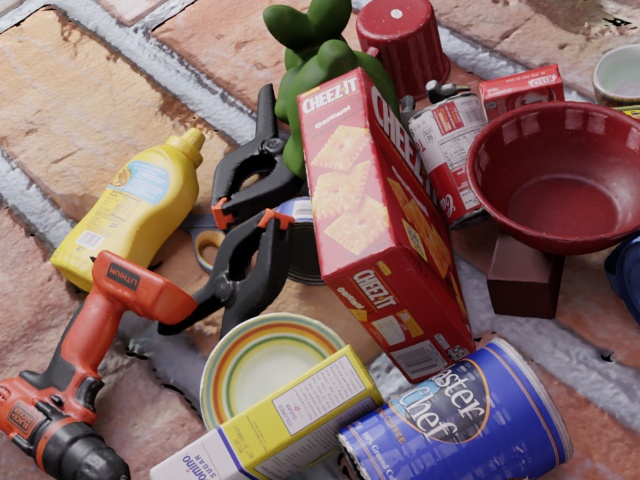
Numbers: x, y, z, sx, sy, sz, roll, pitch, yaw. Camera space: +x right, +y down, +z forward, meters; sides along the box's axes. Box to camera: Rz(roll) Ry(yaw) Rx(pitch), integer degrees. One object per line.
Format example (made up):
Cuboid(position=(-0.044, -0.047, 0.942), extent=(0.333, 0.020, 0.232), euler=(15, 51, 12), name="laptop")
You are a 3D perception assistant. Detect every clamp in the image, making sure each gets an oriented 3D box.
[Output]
Cuboid(position=(-0.032, -0.084, 1.064), extent=(0.165, 0.036, 0.209), euler=(11, 46, 27), name="clamp")
Cuboid(position=(-0.081, 0.045, 0.927), extent=(0.120, 0.039, 0.171), euler=(31, 98, 37), name="clamp")

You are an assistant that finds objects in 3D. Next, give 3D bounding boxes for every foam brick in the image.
Cuboid(position=(0.175, 0.020, 0.896), extent=(0.053, 0.051, 0.078), euler=(4, 51, 21), name="foam brick")

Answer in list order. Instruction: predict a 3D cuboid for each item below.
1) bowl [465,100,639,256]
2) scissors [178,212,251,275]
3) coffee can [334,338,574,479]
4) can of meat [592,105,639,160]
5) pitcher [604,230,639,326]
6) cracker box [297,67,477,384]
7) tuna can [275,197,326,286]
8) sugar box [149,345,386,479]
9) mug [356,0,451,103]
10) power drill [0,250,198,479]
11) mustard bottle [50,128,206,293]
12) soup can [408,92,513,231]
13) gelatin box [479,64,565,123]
Cuboid(position=(0.197, -0.040, 0.851), extent=(0.162, 0.055, 0.162), euler=(-3, 47, 3), name="bowl")
Cuboid(position=(-0.117, -0.028, 1.066), extent=(0.096, 0.016, 0.202), euler=(-35, 47, -15), name="scissors")
Cuboid(position=(0.095, 0.149, 0.772), extent=(0.140, 0.103, 0.103), euler=(-29, 47, -7), name="coffee can")
Cuboid(position=(0.284, -0.082, 0.921), extent=(0.102, 0.057, 0.083), euler=(-4, 16, 16), name="can of meat")
Cuboid(position=(0.347, -0.013, 0.823), extent=(0.242, 0.145, 0.149), euler=(-38, 69, -20), name="pitcher")
Cuboid(position=(0.056, -0.014, 0.885), extent=(0.072, 0.164, 0.213), euler=(-23, 44, 17), name="cracker box")
Cuboid(position=(-0.006, 0.001, 0.953), extent=(0.086, 0.086, 0.033), euler=(-4, 47, 16), name="tuna can")
Cuboid(position=(-0.035, 0.151, 0.806), extent=(0.176, 0.093, 0.048), euler=(-30, 66, 0), name="sugar box")
Cuboid(position=(0.077, -0.195, 1.102), extent=(0.093, 0.081, 0.117), euler=(24, 61, 34), name="mug")
Cuboid(position=(-0.186, 0.112, 0.905), extent=(0.185, 0.057, 0.187), euler=(24, 76, 38), name="power drill")
Cuboid(position=(-0.173, -0.033, 1.041), extent=(0.096, 0.058, 0.191), euler=(18, 67, 42), name="mustard bottle")
Cuboid(position=(0.125, -0.068, 0.925), extent=(0.068, 0.068, 0.102), euler=(-22, 81, 0), name="soup can")
Cuboid(position=(0.190, -0.113, 0.984), extent=(0.073, 0.089, 0.030), euler=(-12, 46, 9), name="gelatin box")
